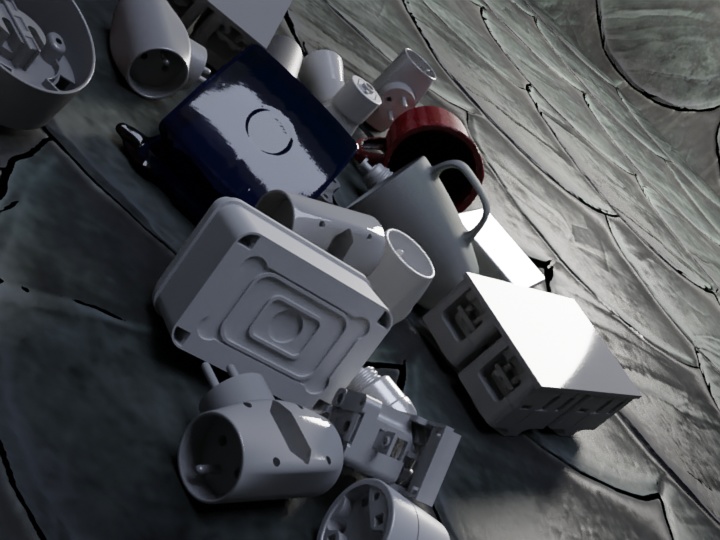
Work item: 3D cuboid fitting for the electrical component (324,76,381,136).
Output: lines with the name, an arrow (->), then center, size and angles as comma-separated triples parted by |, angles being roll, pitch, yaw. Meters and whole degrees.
electrical component -> -0.013, -0.138, 0.946 | 0.044, 0.065, 0.044 | 37, 24, -20

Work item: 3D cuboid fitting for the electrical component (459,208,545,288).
electrical component -> 0.109, -0.005, 0.956 | 0.099, 0.048, 0.100 | 51, 23, 10

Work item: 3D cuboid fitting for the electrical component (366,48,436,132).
electrical component -> 0.036, -0.171, 1.069 | 0.043, 0.077, 0.079 | 37, 25, -22

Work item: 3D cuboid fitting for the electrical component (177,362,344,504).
electrical component -> -0.056, 0.079, 0.543 | 0.077, 0.043, 0.079 | 12, 40, -53

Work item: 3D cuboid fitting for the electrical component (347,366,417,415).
electrical component -> 0.005, 0.076, 0.665 | 0.061, 0.035, 0.035 | 50, 23, 15

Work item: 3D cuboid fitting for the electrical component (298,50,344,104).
electrical component -> -0.030, -0.167, 0.998 | 0.044, 0.044, 0.065 | 24, 36, -42

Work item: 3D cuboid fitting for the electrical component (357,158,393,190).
electrical component -> 0.029, -0.065, 0.931 | 0.078, 0.040, 0.040 | 45, 23, -3

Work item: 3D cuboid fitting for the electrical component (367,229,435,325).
electrical component -> 0.000, 0.000, 0.726 | 0.044, 0.077, 0.079 | 13, 39, -53

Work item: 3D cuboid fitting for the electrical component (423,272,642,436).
electrical component -> 0.139, 0.073, 0.865 | 0.186, 0.060, 0.105 | 13, 40, -53

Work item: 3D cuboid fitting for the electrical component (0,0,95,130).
electrical component -> -0.202, -0.131, 0.613 | 0.099, 0.064, 0.099 | 37, 24, -20

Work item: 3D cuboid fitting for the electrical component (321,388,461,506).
electrical component -> 0.012, 0.094, 0.589 | 0.064, 0.042, 0.081 | 29, -12, -21

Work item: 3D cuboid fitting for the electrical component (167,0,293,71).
electrical component -> -0.110, -0.260, 0.923 | 0.105, 0.060, 0.186 | 37, 45, -19

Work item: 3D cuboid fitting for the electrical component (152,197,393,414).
electrical component -> -0.049, 0.019, 0.601 | 0.113, 0.078, 0.057 | 31, 10, -31

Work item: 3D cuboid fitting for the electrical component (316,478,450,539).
electrical component -> 0.013, 0.141, 0.547 | 0.047, 0.055, 0.055 | 36, 24, -30

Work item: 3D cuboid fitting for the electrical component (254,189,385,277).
electrical component -> -0.035, -0.006, 0.674 | 0.077, 0.079, 0.043 | 13, 24, -43

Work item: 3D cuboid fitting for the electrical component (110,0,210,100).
electrical component -> -0.140, -0.157, 0.789 | 0.079, 0.043, 0.077 | 26, 30, -40
